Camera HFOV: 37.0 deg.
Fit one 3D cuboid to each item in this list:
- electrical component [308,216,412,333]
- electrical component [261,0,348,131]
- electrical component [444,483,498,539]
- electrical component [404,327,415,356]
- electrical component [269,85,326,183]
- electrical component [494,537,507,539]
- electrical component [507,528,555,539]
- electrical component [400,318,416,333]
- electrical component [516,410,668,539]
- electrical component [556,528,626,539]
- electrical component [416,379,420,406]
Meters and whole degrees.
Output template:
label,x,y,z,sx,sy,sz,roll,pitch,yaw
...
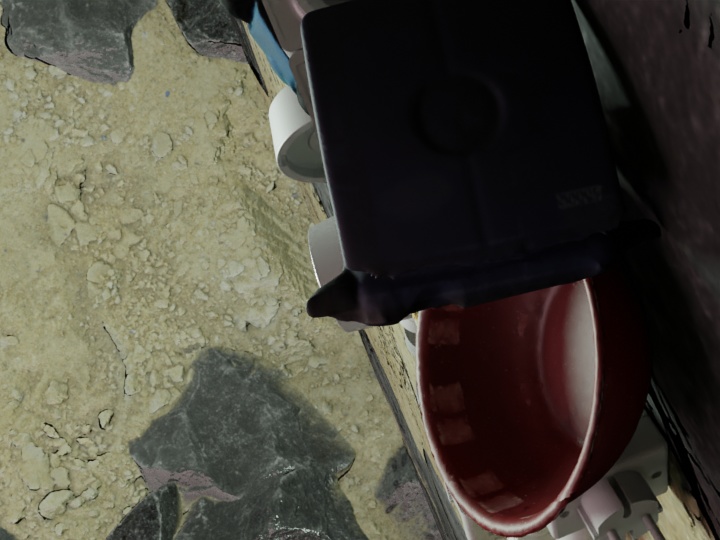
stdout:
label,x,y,z,sx,sy,sz,roll,pitch,yaw
electrical component,0.000,0.000,0.853,0.099,0.064,0.099,-20,-90,-81
electrical component,0.012,-0.110,0.601,0.062,0.089,0.150,16,-129,-84
electrical component,0.107,0.146,0.760,0.055,0.089,0.050,73,173,-49
electrical component,0.084,0.090,1.006,0.073,0.052,0.138,79,168,-69
electrical component,-0.027,-0.130,0.931,0.108,0.108,0.060,77,175,-65
electrical component,0.134,0.223,1.042,0.059,0.054,0.095,-121,10,-63
electrical component,0.147,0.210,0.854,0.080,0.051,0.080,158,90,-86
electrical component,0.058,0.023,0.980,0.047,0.055,0.055,81,166,-57
electrical component,0.125,0.112,0.537,0.047,0.066,0.076,72,174,-47
electrical component,0.141,0.152,0.682,0.045,0.045,0.055,-122,11,-64
electrical component,0.083,0.083,0.815,0.051,0.080,0.080,89,158,-64
